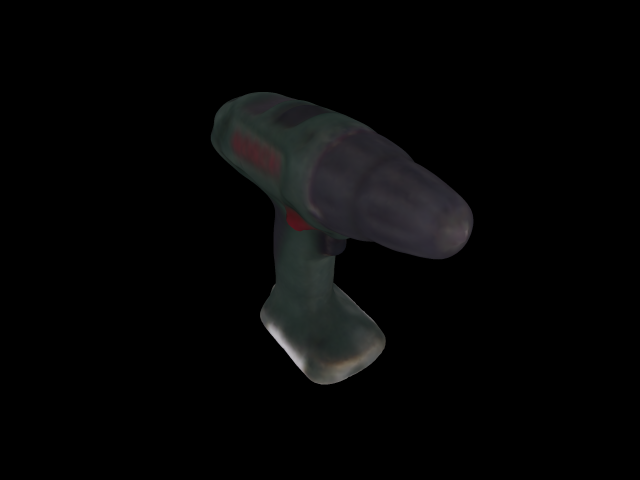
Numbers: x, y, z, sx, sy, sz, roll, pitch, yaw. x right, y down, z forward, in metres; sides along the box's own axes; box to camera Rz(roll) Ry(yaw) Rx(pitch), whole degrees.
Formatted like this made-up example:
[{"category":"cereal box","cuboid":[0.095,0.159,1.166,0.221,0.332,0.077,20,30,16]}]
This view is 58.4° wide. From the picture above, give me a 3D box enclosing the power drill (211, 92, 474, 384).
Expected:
[{"category":"power drill","cuboid":[0.004,0.001,0.400,0.076,0.208,0.228,-27,49,-26]}]
